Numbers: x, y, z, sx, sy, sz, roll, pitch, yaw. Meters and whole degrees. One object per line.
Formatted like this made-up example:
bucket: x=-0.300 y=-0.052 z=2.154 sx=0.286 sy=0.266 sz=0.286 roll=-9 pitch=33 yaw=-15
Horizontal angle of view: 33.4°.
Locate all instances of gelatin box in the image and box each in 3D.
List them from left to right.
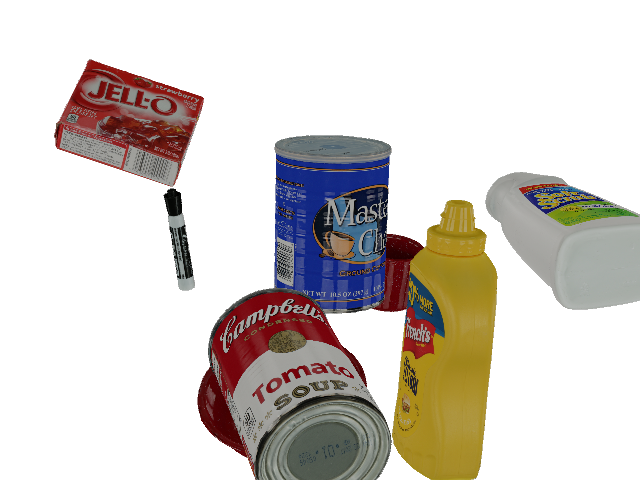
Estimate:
gelatin box: x=-0.135 y=-0.085 z=0.758 sx=0.089 sy=0.073 sz=0.030 roll=19 pitch=-44 yaw=-7

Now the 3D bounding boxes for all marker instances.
marker: x=-0.156 y=-0.001 z=1.182 sx=0.020 sy=0.121 sz=0.020 roll=-5 pitch=26 yaw=2

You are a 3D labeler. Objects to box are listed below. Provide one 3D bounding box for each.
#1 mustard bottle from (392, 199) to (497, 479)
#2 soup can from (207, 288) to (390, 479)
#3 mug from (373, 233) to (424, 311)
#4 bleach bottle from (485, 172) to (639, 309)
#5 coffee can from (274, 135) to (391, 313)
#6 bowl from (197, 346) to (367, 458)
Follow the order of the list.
mustard bottle: x=0.090 y=0.066 z=0.757 sx=0.058 sy=0.192 sz=0.096 roll=1 pitch=16 yaw=-12
soup can: x=-0.013 y=0.078 z=0.533 sx=0.068 sy=0.068 sz=0.102 roll=0 pitch=27 yaw=-19
mug: x=0.103 y=0.049 z=1.457 sx=0.117 sy=0.081 sz=0.093 roll=19 pitch=26 yaw=28
bleach bottle: x=0.201 y=-0.014 z=0.935 sx=0.102 sy=0.068 sz=0.251 roll=-7 pitch=18 yaw=-11
coffee can: x=0.009 y=-0.017 z=0.955 sx=0.103 sy=0.140 sz=0.103 roll=1 pitch=15 yaw=-1
bowl: x=-0.034 y=0.161 z=1.022 sx=0.162 sy=0.055 sz=0.162 roll=-4 pitch=37 yaw=3
